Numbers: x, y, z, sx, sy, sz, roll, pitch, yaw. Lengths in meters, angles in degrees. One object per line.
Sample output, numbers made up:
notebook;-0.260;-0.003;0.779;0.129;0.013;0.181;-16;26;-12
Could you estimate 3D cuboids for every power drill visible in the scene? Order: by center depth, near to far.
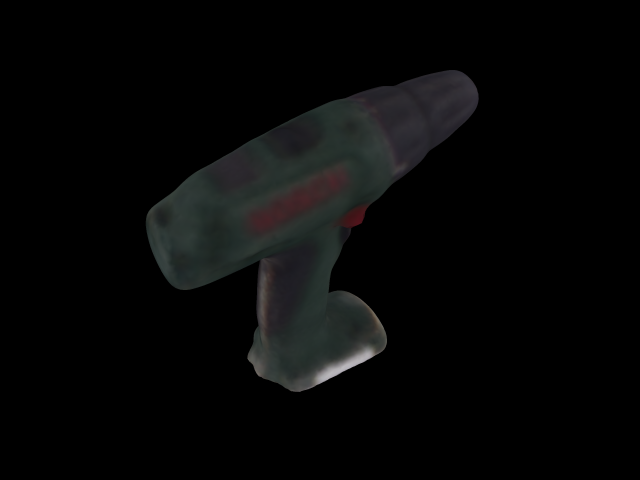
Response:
power drill;0.004;0.001;0.400;0.230;0.208;0.075;-22;44;-23
